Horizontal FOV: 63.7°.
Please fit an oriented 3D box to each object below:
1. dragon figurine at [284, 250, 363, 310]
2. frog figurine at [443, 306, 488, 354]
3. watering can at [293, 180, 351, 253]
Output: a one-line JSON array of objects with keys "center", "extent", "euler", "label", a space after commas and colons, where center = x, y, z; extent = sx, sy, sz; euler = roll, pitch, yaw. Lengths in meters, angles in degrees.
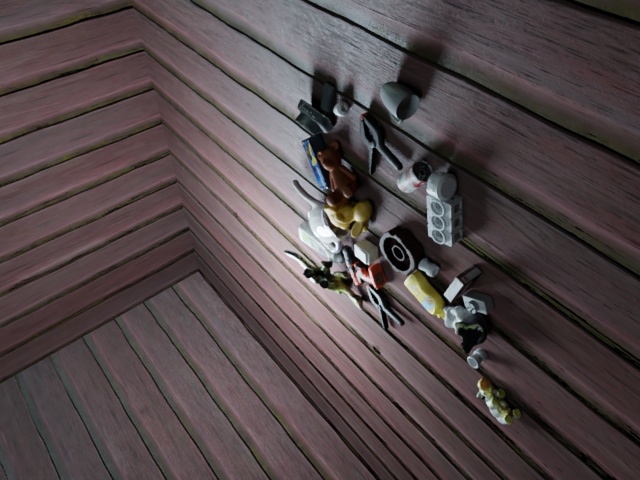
[{"center": [0.028, 0.179, 2.277], "extent": [0.414, 0.123, 0.238], "euler": [32, -15, 29], "label": "dragon figurine"}, {"center": [0.472, 0.268, 1.675], "extent": [0.122, 0.136, 0.162], "euler": [-38, 16, 15], "label": "frog figurine"}, {"center": [0.006, -0.104, 2.072], "extent": [0.105, 0.346, 0.222], "euler": [-31, 5, -27], "label": "watering can"}]
